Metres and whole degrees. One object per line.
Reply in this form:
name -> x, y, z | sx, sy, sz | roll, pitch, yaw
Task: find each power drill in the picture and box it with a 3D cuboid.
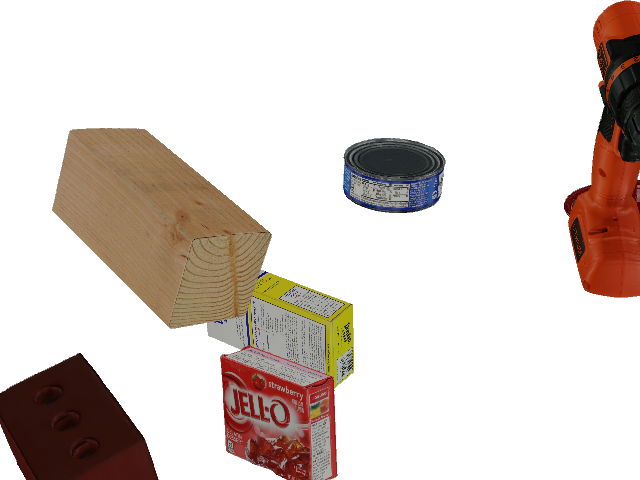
power drill -> 0.220, -0.053, 0.756 | 0.057, 0.188, 0.184 | 3, 37, 5

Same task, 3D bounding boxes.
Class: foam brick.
foam brick -> -0.121, 0.106, 0.532 | 0.052, 0.051, 0.078 | -26, 42, -24

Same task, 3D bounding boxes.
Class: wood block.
wood block -> -0.150, -0.018, 0.977 | 0.090, 0.091, 0.206 | -6, 34, -44

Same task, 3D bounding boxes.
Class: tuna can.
tuna can -> 0.062, -0.055, 0.905 | 0.086, 0.034, 0.086 | 2, 27, -1

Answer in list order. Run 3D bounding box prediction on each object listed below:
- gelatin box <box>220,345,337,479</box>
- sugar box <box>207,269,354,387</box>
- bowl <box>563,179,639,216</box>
gelatin box -> -0.030, 0.118, 0.721 | 0.030, 0.073, 0.089 | -16, 21, -42
sugar box -> -0.047, 0.086, 1.153 | 0.176, 0.093, 0.048 | 22, 38, 32
bowl -> 0.334, -0.012, 1.108 | 0.162, 0.055, 0.162 | -3, 23, 1
